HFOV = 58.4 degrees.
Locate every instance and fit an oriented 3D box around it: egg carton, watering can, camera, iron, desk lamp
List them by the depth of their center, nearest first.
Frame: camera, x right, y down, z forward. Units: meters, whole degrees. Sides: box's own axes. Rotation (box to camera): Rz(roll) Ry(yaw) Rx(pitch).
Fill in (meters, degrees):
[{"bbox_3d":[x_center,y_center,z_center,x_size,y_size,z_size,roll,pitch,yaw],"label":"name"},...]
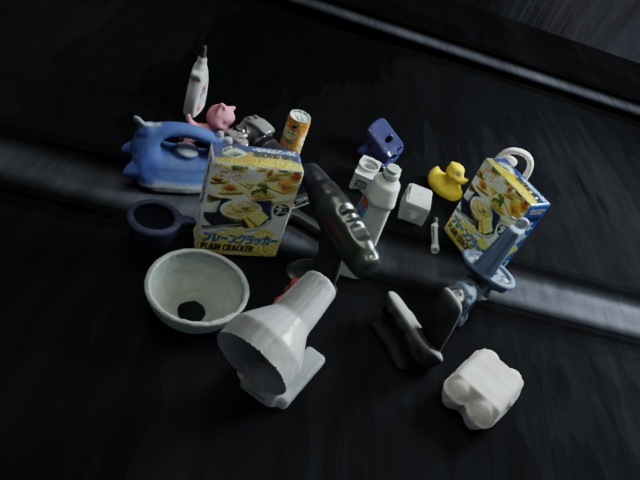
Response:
[{"bbox_3d":[-0.058,0.152,0.839,0.117,0.213,0.204,34,41,14],"label":"desk lamp"},{"bbox_3d":[0.282,0.258,0.991,0.107,0.069,0.151,41,43,21],"label":"egg carton"},{"bbox_3d":[-0.265,-0.181,1.167,0.259,0.141,0.118,1,44,-24],"label":"iron"},{"bbox_3d":[-0.139,-0.207,1.285,0.136,0.101,0.143,39,43,18],"label":"camera"},{"bbox_3d":[0.452,-0.150,1.423,0.101,0.194,0.173,13,41,-11],"label":"watering can"}]

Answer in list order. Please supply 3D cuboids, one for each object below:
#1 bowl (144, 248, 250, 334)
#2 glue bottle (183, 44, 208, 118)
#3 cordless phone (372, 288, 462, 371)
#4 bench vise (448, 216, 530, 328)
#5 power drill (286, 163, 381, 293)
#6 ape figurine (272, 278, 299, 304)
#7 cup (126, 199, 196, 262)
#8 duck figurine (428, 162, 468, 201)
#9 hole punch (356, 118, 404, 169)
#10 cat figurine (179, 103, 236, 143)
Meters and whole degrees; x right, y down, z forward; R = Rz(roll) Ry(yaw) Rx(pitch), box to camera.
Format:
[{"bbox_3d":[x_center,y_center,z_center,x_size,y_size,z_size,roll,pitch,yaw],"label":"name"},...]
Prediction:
[{"bbox_3d":[-0.204,0.096,0.941,0.168,0.074,0.167,13,41,-11],"label":"bowl"},{"bbox_3d":[-0.286,-0.379,1.351,0.037,0.173,0.078,19,40,-4],"label":"glue bottle"},{"bbox_3d":[0.178,0.127,0.997,0.094,0.185,0.147,-11,50,-33],"label":"cordless phone"},{"bbox_3d":[0.328,0.065,1.108,0.121,0.219,0.208,29,40,8],"label":"bench vise"},{"bbox_3d":[0.010,0.004,1.037,0.076,0.208,0.229,-17,53,-37],"label":"power drill"},{"bbox_3d":[-0.043,0.102,0.996,0.078,0.092,0.076,0,45,-25],"label":"ape figurine"},{"bbox_3d":[-0.281,-0.009,1.006,0.118,0.095,0.091,1,44,-24],"label":"cup"},{"bbox_3d":[0.331,-0.162,1.464,0.078,0.086,0.104,-24,58,-41],"label":"duck figurine"},{"bbox_3d":[0.165,-0.252,1.483,0.101,0.091,0.109,32,41,12],"label":"hole punch"},{"bbox_3d":[-0.246,-0.263,1.284,0.128,0.117,0.067,-9,49,-32],"label":"cat figurine"}]
